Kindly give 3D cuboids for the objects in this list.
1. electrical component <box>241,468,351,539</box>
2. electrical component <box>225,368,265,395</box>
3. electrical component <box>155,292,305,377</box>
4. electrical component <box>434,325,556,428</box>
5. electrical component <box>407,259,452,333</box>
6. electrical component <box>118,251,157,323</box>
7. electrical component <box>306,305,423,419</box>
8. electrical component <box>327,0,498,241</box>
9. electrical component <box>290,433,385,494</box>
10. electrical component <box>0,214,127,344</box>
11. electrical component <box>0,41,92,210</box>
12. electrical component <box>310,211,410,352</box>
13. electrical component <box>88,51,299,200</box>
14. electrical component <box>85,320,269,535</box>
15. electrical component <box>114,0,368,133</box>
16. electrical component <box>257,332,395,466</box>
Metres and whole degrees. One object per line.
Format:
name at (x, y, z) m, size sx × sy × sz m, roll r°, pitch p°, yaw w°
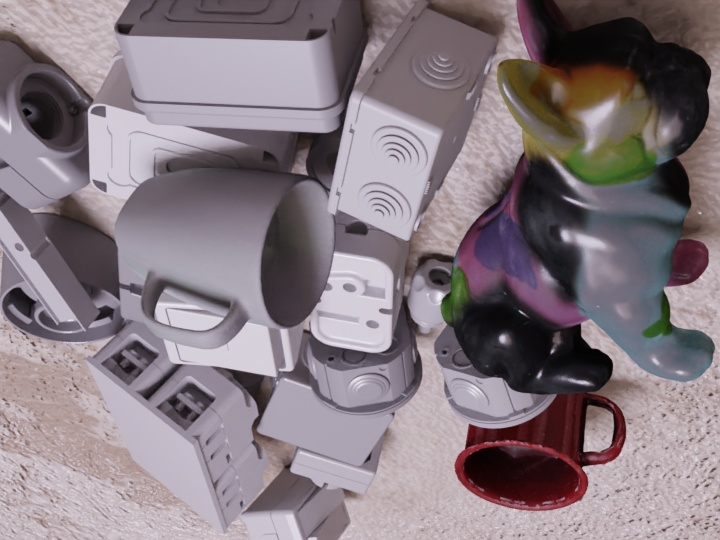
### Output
electrical component at (-0.048, 0.214, 0.943) m, size 0.061 × 0.096 × 0.061 m, roll -10°, pitch 106°, yaw 28°
electrical component at (-0.090, 0.072, 0.818) m, size 0.043 × 0.043 × 0.062 m, roll 5°, pitch 142°, yaw 13°
electrical component at (-0.085, 0.024, 0.660) m, size 0.096 × 0.061 × 0.061 m, roll 3°, pitch 139°, yaw 7°
electrical component at (0.091, 0.061, 0.719) m, size 0.080 × 0.080 × 0.051 m, roll -4°, pitch 132°, yaw 22°
electrical component at (0.048, 0.022, 0.720) m, size 0.035 × 0.035 × 0.061 m, roll 14°, pitch 144°, yaw 1°
electrical component at (-0.127, -0.003, 0.731) m, size 0.059 × 0.053 × 0.095 m, roll 14°, pitch 141°, yaw 1°
electrical component at (0.002, 0.059, 0.745) m, size 0.080 × 0.080 × 0.051 m, roll 4°, pitch 135°, yaw 13°
electrical component at (0.028, -0.076, 0.559) m, size 0.048 × 0.099 × 0.099 m, roll 25°, pitch 142°, yaw 8°
electrical component at (-0.022, 0.158, 0.897) m, size 0.066 × 0.047 × 0.076 m, roll 18°, pitch 142°, yaw -3°
electrical component at (-0.214, 0.009, 0.785) m, size 0.099 × 0.064 × 0.099 m, roll -1°, pitch 146°, yaw -1°
electrical component at (-0.204, -0.088, 0.652) m, size 0.059 × 0.053 × 0.095 m, roll -18°, pitch 131°, yaw 34°
electrical component at (0.000, 0.000, 0.688) m, size 0.054 × 0.059 × 0.095 m, roll 9°, pitch 141°, yaw 8°
electrical component at (-0.095, -0.077, 0.628) m, size 0.113 × 0.057 × 0.078 m, roll 16°, pitch 141°, yaw -1°
electrical component at (-0.134, 0.120, 0.834) m, size 0.105 × 0.060 × 0.186 m, roll 34°, pitch 154°, yaw 20°
electrical component at (-0.058, -0.116, 0.552) m, size 0.113 × 0.078 × 0.057 m, roll 4°, pitch 137°, yaw 13°
electrical component at (-0.023, 0.098, 0.824) m, size 0.100 × 0.048 × 0.099 m, roll 20°, pitch 141°, yaw -6°
